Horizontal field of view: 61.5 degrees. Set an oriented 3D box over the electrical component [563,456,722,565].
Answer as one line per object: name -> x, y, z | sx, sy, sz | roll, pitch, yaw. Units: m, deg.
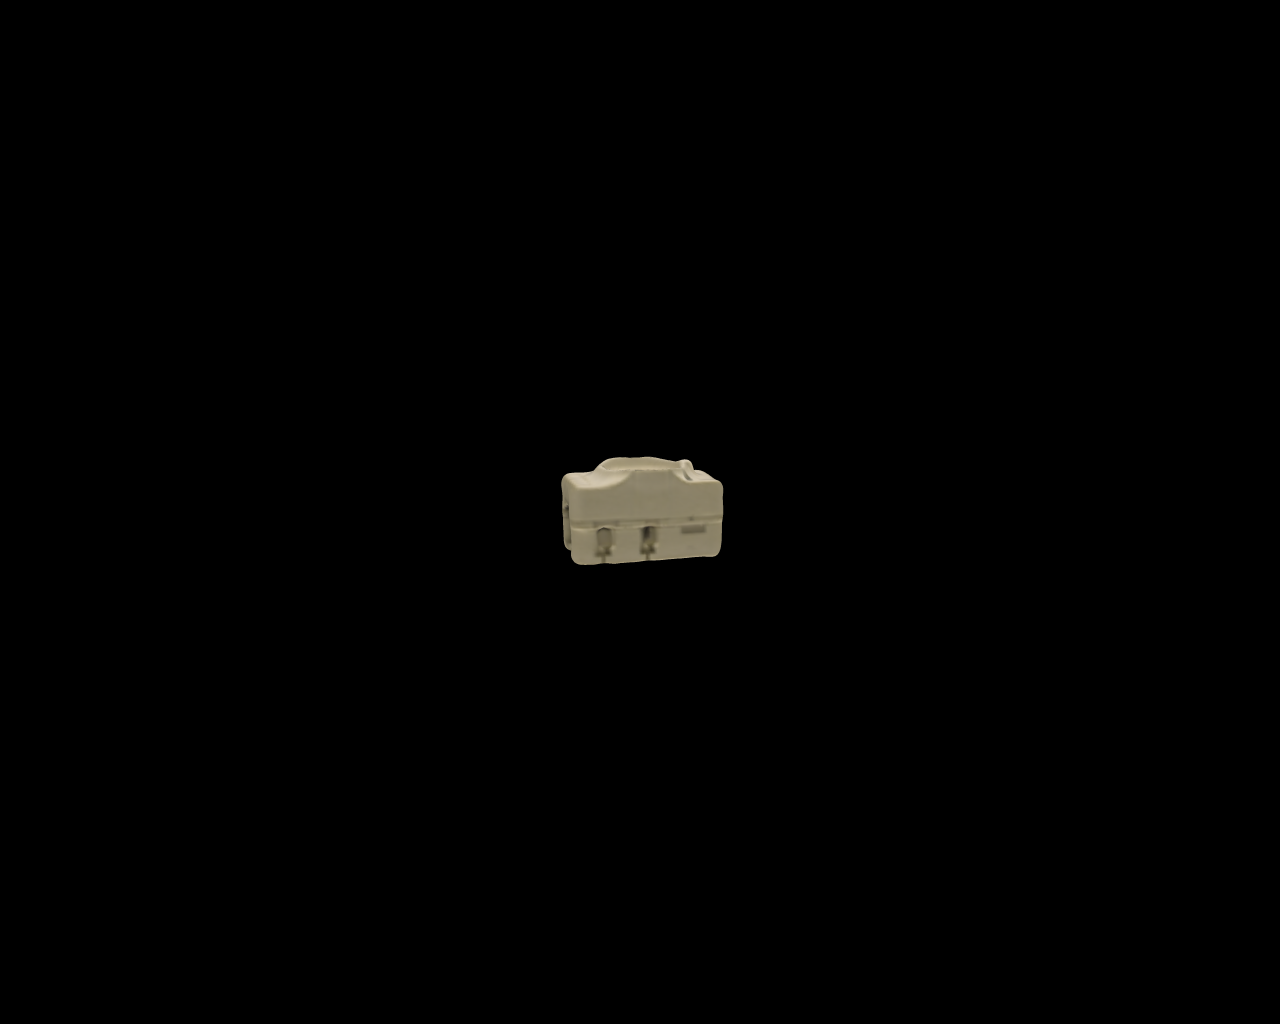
electrical component -> 0.001, -0.003, 0.650 | 0.089, 0.055, 0.050 | -2, 12, -12
